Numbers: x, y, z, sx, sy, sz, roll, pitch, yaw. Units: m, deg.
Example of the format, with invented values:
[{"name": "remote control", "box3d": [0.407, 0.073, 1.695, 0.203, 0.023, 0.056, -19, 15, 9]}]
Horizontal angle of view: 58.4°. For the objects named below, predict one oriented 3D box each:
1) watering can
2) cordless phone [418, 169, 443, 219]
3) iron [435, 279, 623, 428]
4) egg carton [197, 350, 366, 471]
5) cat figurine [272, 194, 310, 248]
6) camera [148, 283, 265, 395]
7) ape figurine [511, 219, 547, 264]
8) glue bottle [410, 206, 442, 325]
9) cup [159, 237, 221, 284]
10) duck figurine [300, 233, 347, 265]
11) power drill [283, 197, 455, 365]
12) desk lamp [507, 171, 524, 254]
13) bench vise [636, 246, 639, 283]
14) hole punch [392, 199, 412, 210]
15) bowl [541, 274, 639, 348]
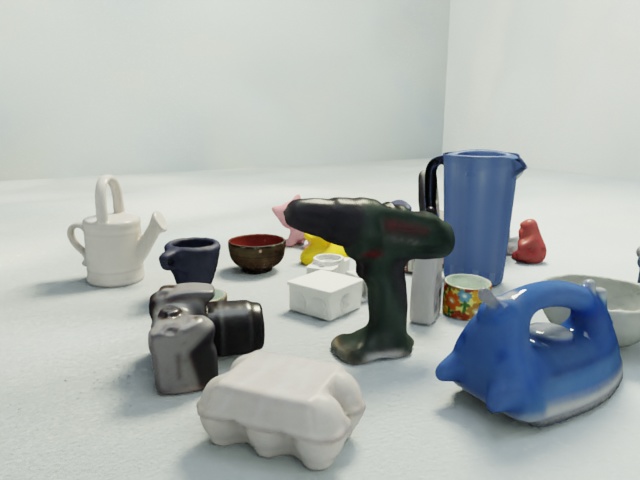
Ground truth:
[{"name": "watering can", "box3d": [-0.366, -0.021, 1.033, 0.173, 0.194, 0.100, -4, 14, -18]}, {"name": "cordless phone", "box3d": [0.261, -0.065, 1.265, 0.093, 0.185, 0.148, 11, 17, 38]}, {"name": "iron", "box3d": [0.258, 0.104, 0.636, 0.259, 0.141, 0.118, -7, 15, -29]}, {"name": "egg carton", "box3d": [-0.035, 0.159, 0.549, 0.150, 0.069, 0.107, 5, 14, 20]}, {"name": "cat figurine", "box3d": [-0.047, -0.044, 1.308, 0.127, 0.118, 0.067, 9, 16, 34]}, {"name": "camera", "box3d": [-0.136, 0.107, 0.699, 0.137, 0.101, 0.143, -3, 14, -14]}, {"name": "ape figurine", "box3d": [0.435, 0.000, 1.196, 0.075, 0.092, 0.078, 12, 18, 40]}, {"name": "glue bottle", "box3d": [0.163, 0.035, 0.858, 0.037, 0.173, 0.078, 6, 14, 23]}, {"name": "cup", "box3d": [-0.217, 0.052, 0.944, 0.091, 0.095, 0.118, 8, 15, 28]}, {"name": "duck figurine", "box3d": [0.011, 0.004, 1.176, 0.105, 0.086, 0.077, -3, 14, -16]}, {"name": "power drill", "box3d": [0.064, 0.046, 0.732, 0.230, 0.208, 0.075, -5, 14, -22]}, {"name": "desk lamp", "box3d": [0.389, -0.080, 1.269, 0.117, 0.213, 0.204, 12, 18, 41]}, {"name": "bench vise", "box3d": [0.530, 0.020, 0.836, 0.122, 0.220, 0.206, -5, 14, -22]}, {"name": "hole punch", "box3d": [0.167, -0.051, 1.404, 0.101, 0.091, 0.108, -3, 14, -15]}, {"name": "bowl", "box3d": [0.382, 0.104, 0.787, 0.167, 0.075, 0.167, 1, 13, 0]}]
